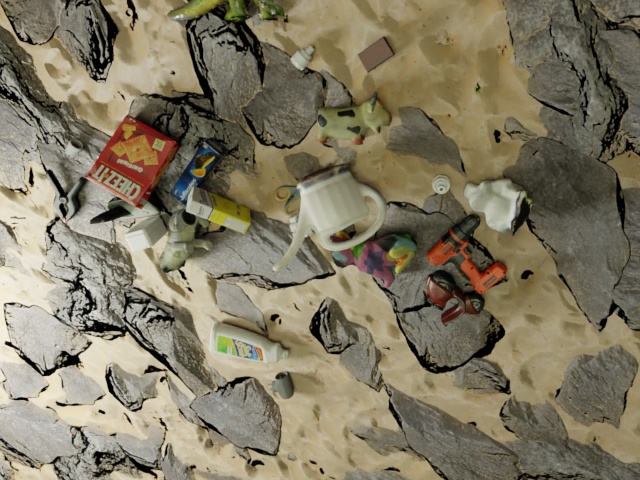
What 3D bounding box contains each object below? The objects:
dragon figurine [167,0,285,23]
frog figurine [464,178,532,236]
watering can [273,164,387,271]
[{"bbox_3d":[-0.192,-0.652,1.239,0.410,0.124,0.239,3,111,9],"label":"dragon figurine"},{"bbox_3d":[0.456,-0.095,1.335,0.161,0.124,0.134,25,130,41],"label":"frog figurine"},{"bbox_3d":[0.004,-0.069,1.367,0.349,0.103,0.225,-23,86,-7],"label":"watering can"}]
